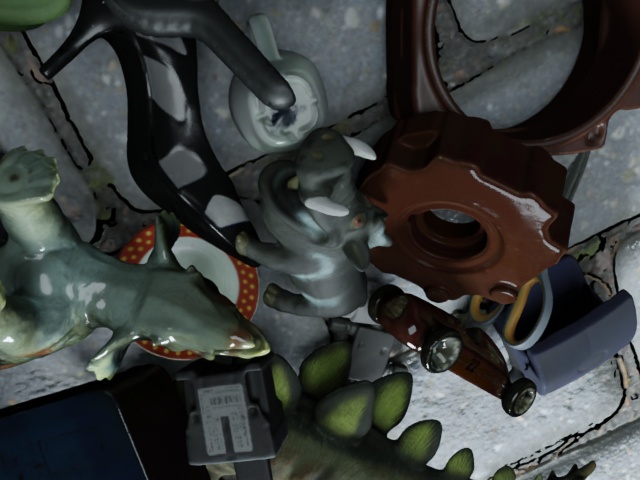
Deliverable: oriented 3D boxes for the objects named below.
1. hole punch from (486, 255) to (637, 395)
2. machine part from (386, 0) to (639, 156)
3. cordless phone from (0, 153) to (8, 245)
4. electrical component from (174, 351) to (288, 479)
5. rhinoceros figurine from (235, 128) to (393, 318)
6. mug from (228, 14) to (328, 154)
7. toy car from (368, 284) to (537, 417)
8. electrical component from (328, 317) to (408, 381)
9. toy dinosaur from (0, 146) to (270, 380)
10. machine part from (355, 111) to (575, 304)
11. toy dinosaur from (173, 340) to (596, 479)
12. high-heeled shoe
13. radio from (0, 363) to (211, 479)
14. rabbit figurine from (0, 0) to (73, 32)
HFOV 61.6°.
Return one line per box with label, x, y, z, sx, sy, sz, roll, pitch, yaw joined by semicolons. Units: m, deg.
hole punch;0.245;0.094;0.527;0.142;0.092;0.115;-34;113;-1
machine part;0.158;-0.168;0.431;0.201;0.087;0.200;-5;108;-9
cordless phone;-0.337;-0.012;0.400;0.184;0.089;0.146;-33;138;17
electrical component;-0.067;0.152;0.429;0.075;0.048;0.119;-6;90;10
rhinoceros figurine;-0.001;-0.001;0.410;0.112;0.073;0.190;18;145;20
mug;-0.031;-0.115;0.408;0.081;0.107;0.109;-11;110;-7
toy car;0.126;0.099;0.486;0.202;0.089;0.053;32;91;-35
electrical component;0.048;0.109;0.534;0.094;0.021;0.063;16;104;-11
toy dinosaur;-0.243;0.056;0.367;0.405;0.192;0.131;-13;65;-1
machine part;0.106;-0.017;0.433;0.179;0.056;0.179;16;144;12
toy dinosaur;-0.001;0.197;0.491;0.472;0.105;0.198;14;103;-1
high-heeled shoe;-0.095;-0.103;0.428;0.145;0.086;0.248;-51;118;-18
radio;-0.217;0.194;0.448;0.230;0.073;0.131;-20;89;16
rabbit figurine;-0.241;-0.203;0.343;0.159;0.121;0.170;40;80;-37
